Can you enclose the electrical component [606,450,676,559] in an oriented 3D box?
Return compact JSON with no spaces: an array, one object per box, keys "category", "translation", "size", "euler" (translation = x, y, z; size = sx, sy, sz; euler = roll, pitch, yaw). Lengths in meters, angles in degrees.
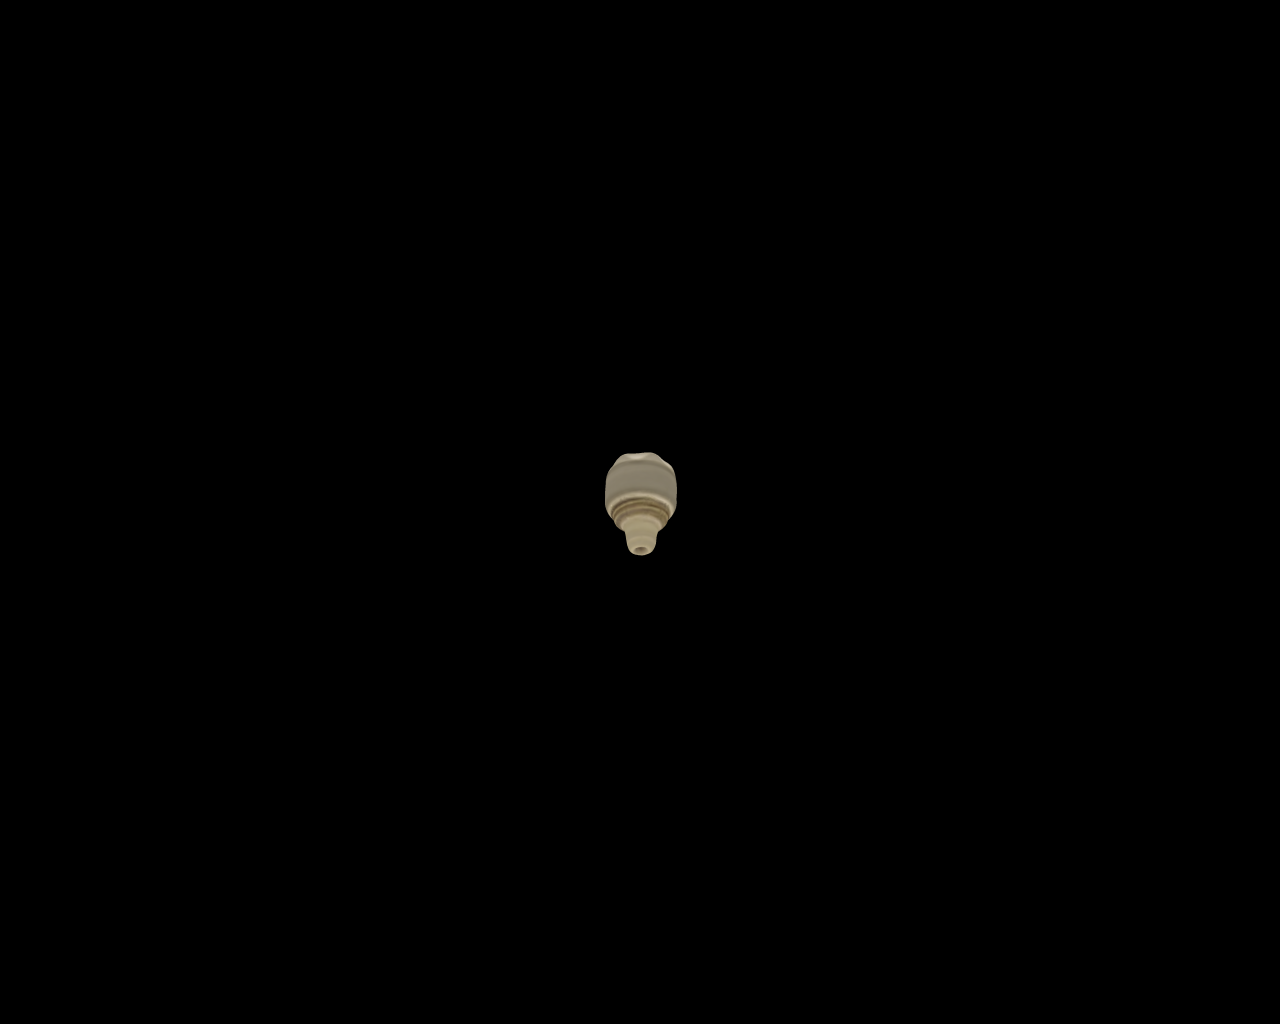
[{"category":"electrical component","translation":[0.001,-0.003,0.650],"size":[0.043,0.062,0.043],"euler":[0,-31,0]}]
